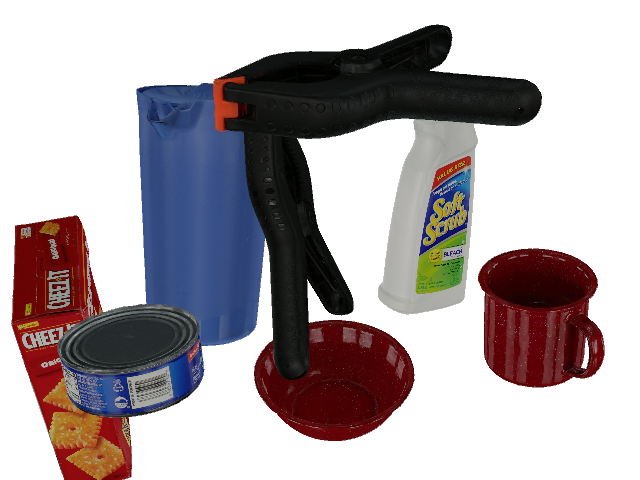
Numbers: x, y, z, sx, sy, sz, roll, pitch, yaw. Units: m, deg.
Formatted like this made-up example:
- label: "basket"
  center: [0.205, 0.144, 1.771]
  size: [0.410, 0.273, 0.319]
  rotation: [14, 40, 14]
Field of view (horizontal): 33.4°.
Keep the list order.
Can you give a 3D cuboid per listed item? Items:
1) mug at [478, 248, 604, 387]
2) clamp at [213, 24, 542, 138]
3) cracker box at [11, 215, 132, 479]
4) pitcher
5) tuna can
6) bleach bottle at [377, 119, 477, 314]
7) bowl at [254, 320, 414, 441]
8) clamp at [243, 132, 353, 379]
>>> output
- label: "mug"
  center: [0.181, 0.069, 0.857]
  size: [0.093, 0.081, 0.117]
  rotation: [-23, 35, -29]
- label: "clamp"
  center: [0.023, -0.089, 0.593]
  size: [0.171, 0.039, 0.120]
  rotation: [-3, 23, -11]
- label: "cracker box"
  center: [-0.240, 0.108, 1.040]
  size: [0.072, 0.214, 0.164]
  rotation: [-11, 35, -8]
- label: "pitcher"
  center: [-0.106, -0.030, 1.034]
  size: [0.149, 0.243, 0.145]
  rotation: [-2, 15, -18]
- label: "tuna can"
  center: [-0.114, 0.072, 0.650]
  size: [0.086, 0.034, 0.086]
  rotation: [-5, 22, 2]
- label: "bleach bottle"
  center: [0.123, -0.048, 1.194]
  size: [0.102, 0.251, 0.068]
  rotation: [-9, 24, -28]
- label: "bowl"
  center: [0.015, 0.152, 1.086]
  size: [0.162, 0.055, 0.162]
  rotation: [-1, 35, 1]
- label: "clamp"
  center: [-0.020, -0.012, 0.828]
  size: [0.036, 0.210, 0.164]
  rotation: [-11, 4, 16]
